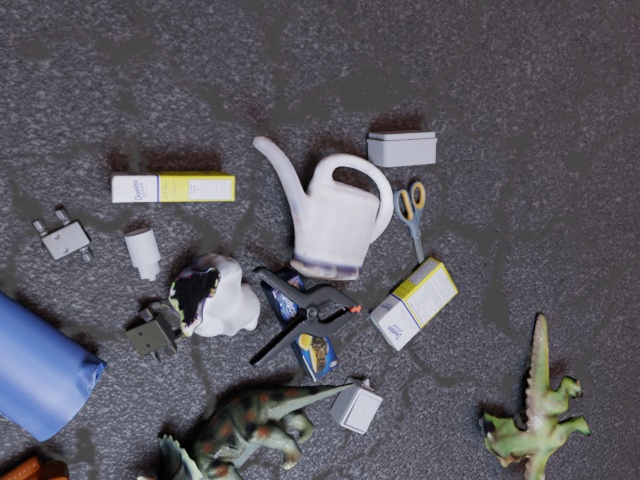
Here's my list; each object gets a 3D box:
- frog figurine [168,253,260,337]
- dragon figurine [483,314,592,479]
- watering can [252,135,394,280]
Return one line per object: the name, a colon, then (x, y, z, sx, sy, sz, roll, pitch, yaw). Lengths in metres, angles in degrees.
frog figurine: (-0.166, 0.094, 0.861, 0.158, 0.123, 0.138, 19, 82, -61)
dragon figurine: (0.462, 0.393, 1.144, 0.244, 0.121, 0.411, -13, 87, -28)
watering can: (0.003, -0.044, 0.874, 0.346, 0.104, 0.224, 11, 93, -44)
